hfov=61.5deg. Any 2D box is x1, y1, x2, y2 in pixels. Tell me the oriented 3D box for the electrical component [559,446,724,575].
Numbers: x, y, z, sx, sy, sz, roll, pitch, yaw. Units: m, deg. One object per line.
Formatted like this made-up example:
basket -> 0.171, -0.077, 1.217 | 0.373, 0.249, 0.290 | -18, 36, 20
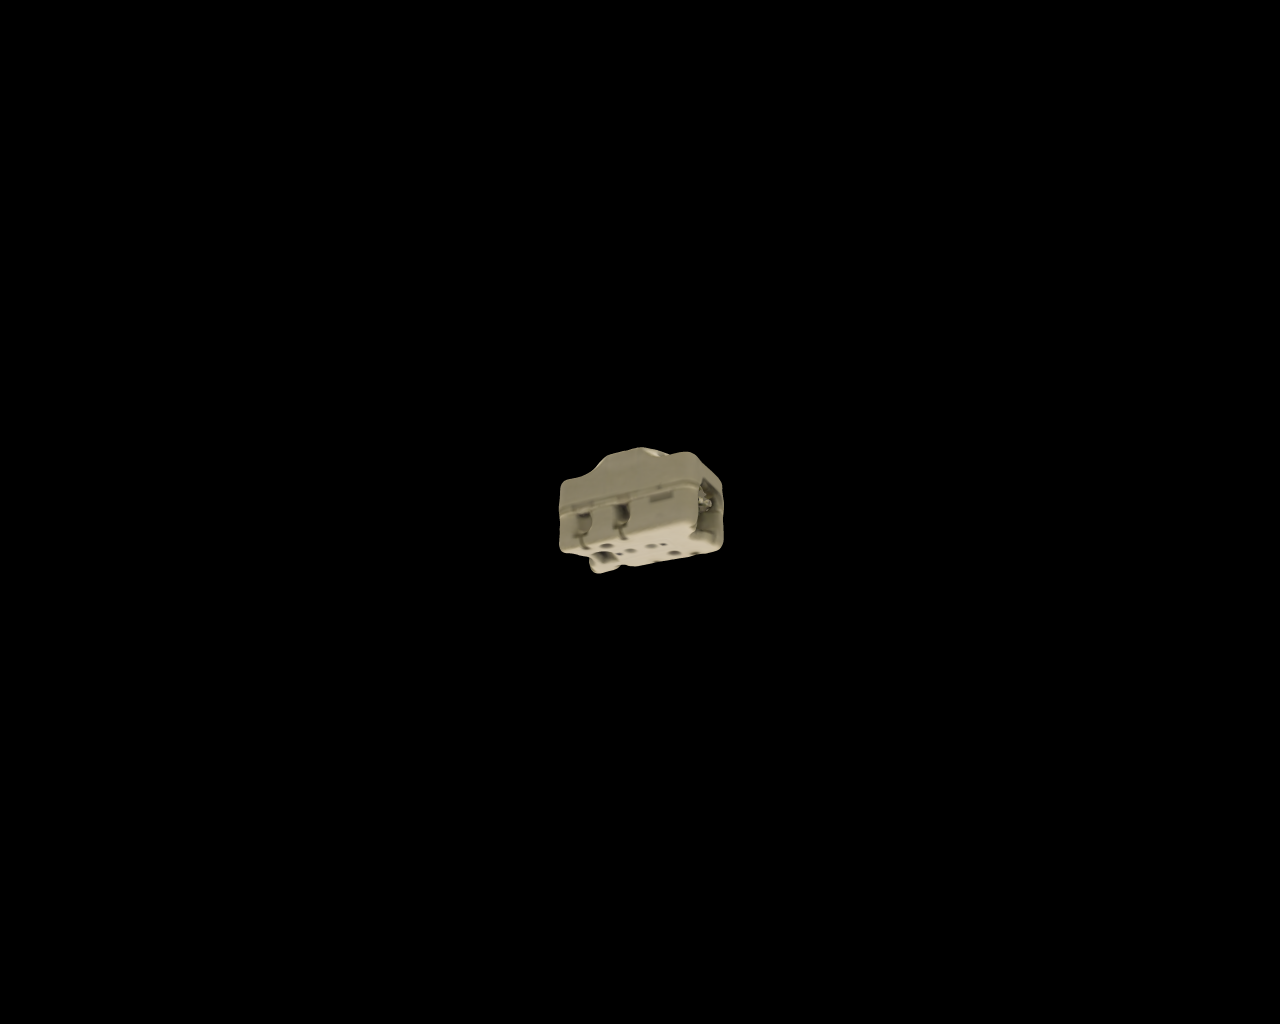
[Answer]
electrical component -> 0.001, -0.003, 0.650 | 0.089, 0.056, 0.050 | -12, -27, 25
